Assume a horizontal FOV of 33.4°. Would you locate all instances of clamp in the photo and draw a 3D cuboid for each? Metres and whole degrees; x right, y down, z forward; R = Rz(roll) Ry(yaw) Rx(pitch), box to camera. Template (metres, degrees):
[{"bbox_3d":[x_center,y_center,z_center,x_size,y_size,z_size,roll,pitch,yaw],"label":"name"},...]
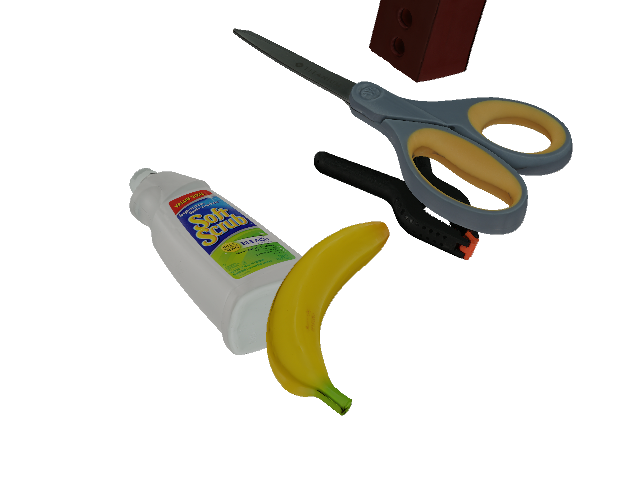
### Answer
[{"bbox_3d":[0.101,-0.055,1.240,0.164,0.210,0.036,-15,-38,-28],"label":"clamp"}]

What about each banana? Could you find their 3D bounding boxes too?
[{"bbox_3d":[0.002,0.046,0.760,0.069,0.037,0.197,19,41,-2],"label":"banana"}]

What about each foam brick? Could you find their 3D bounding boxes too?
[{"bbox_3d":[0.075,-0.156,0.726,0.051,0.078,0.053,-22,49,-36],"label":"foam brick"}]

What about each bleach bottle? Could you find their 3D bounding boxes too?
[{"bbox_3d":[-0.106,0.002,0.962,0.102,0.068,0.251,-17,39,-34],"label":"bleach bottle"}]

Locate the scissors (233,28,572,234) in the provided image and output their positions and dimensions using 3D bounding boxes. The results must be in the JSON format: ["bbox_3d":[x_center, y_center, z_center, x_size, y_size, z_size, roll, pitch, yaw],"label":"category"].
[{"bbox_3d":[0.045,-0.073,0.546,0.096,0.016,0.202,-24,50,-23],"label":"scissors"}]
